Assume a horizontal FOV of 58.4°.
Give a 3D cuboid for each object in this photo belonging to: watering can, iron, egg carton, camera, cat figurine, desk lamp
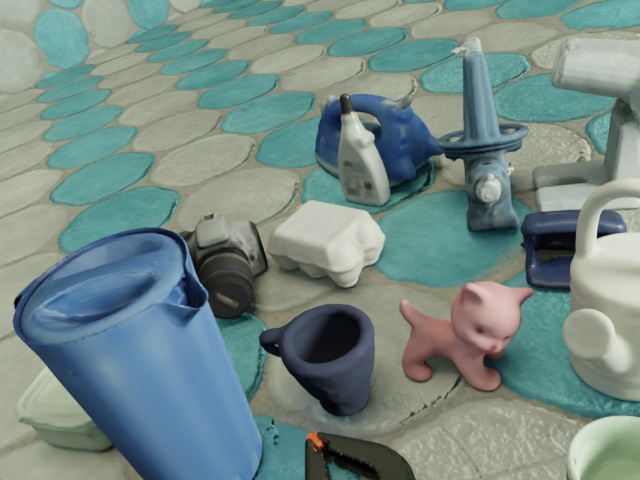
[{"bbox_3d":[0.262,0.041,0.479,0.100,0.194,0.173,2,37,26],"label":"watering can"},{"bbox_3d":[0.067,-0.178,0.933,0.257,0.142,0.119,19,47,41],"label":"iron"},{"bbox_3d":[0.007,0.003,0.758,0.149,0.069,0.107,13,43,37],"label":"egg carton"},{"bbox_3d":[-0.143,0.037,0.743,0.143,0.101,0.136,-18,33,-2],"label":"camera"},{"bbox_3d":[0.136,0.079,0.546,0.127,0.118,0.067,1,37,24],"label":"cat figurine"},{"bbox_3d":[0.365,-0.148,0.696,0.202,0.214,0.118,-4,35,17],"label":"desk lamp"}]

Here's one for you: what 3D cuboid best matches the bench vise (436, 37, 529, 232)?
[{"bbox_3d":[0.219,-0.135,0.732,0.121,0.220,0.207,-16,33,0],"label":"bench vise"}]

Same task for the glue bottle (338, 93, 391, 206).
[{"bbox_3d":[0.055,-0.133,0.842,0.077,0.173,0.037,15,44,38],"label":"glue bottle"}]

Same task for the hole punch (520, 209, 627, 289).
[{"bbox_3d":[0.277,-0.007,0.637,0.108,0.091,0.101,-1,36,22],"label":"hole punch"}]

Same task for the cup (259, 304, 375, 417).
[{"bbox_3d":[0.002,0.124,0.558,0.117,0.095,0.092,-1,36,22],"label":"cup"}]
